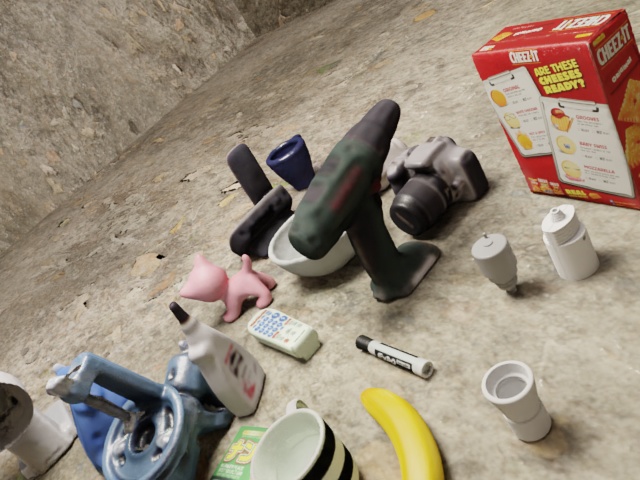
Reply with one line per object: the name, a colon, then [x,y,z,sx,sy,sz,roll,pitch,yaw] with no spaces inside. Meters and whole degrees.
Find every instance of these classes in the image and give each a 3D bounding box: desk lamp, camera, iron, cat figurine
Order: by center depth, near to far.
iron: [-0.328,0.229,0.820,0.257,0.142,0.119,5,47,52]
camera: [0.147,-0.080,0.841,0.137,0.101,0.142,-47,30,-24]
desk lamp: [-0.475,0.260,0.854,0.118,0.214,0.202,-45,29,-20]
cat figurine: [-0.154,0.067,0.917,0.127,0.118,0.067,-27,28,15]

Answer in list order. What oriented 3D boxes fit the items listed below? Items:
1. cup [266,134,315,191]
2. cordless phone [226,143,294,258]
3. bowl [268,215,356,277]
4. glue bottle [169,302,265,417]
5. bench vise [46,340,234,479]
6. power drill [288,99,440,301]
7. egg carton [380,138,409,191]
cup: [-0.047,-0.159,1.195,0.091,0.095,0.118,-15,33,33]
cordless phone: [-0.135,-0.071,1.046,0.093,0.185,0.148,2,44,49]
bowl: [0.008,0.003,0.889,0.167,0.075,0.167,-26,28,16]
glue bottle: [-0.132,0.140,0.712,0.037,0.173,0.078,-24,29,19]
bench vise: [-0.209,0.189,0.666,0.121,0.220,0.207,-28,28,12]
power drill: [0.069,-0.036,0.737,0.075,0.209,0.230,6,47,52]
egg carton: [0.087,-0.126,1.017,0.150,0.069,0.107,-38,27,-6]
